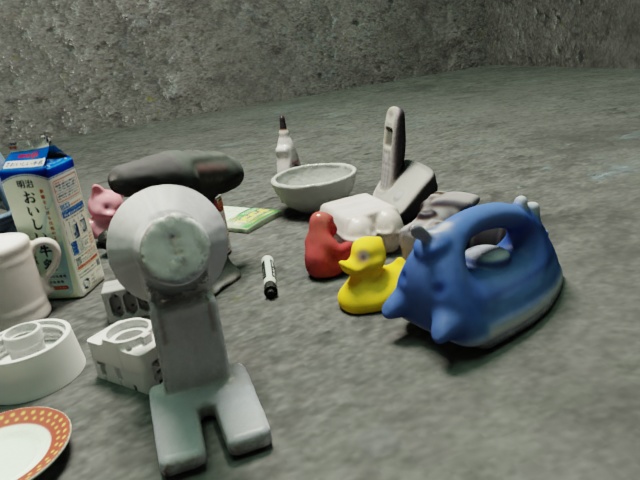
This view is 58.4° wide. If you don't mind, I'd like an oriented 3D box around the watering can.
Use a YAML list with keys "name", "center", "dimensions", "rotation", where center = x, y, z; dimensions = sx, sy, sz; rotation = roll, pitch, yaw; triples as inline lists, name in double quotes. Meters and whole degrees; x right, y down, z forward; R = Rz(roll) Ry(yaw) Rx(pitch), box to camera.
- name: "watering can"
  center: [-0.448, 0.027, 0.768]
  dimensions: [0.100, 0.194, 0.173]
  rotation: [10, 27, 39]

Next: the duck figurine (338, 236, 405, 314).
- name: "duck figurine"
  center: [0.067, 0.036, 0.720]
  dimensions: [0.105, 0.086, 0.077]
  rotation: [-18, 23, -26]

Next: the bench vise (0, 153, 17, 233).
- name: "bench vise"
  center: [-0.507, -0.059, 0.980]
  dimensions: [0.207, 0.220, 0.121]
  rotation: [-5, 21, 6]

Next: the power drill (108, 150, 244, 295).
- name: "power drill"
  center: [-0.181, -0.028, 0.799]
  dimensions: [0.075, 0.209, 0.230]
  rotation: [4, 23, 27]

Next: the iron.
- name: "iron"
  center: [0.192, 0.018, 0.646]
  dimensions: [0.259, 0.141, 0.118]
  rotation: [-20, 24, -31]

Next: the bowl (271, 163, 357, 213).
- name: "bowl"
  center: [-0.008, -0.095, 1.109]
  dimensions: [0.167, 0.075, 0.167]
  rotation: [-6, 21, 3]

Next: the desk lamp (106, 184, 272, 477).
- name: "desk lamp"
  center: [-0.125, 0.062, 0.535]
  dimensions: [0.118, 0.214, 0.202]
  rotation: [-14, 22, -17]

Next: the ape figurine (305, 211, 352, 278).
- name: "ape figurine"
  center: [0.008, 0.003, 0.819]
  dimensions: [0.076, 0.092, 0.077]
  rotation: [-23, 26, -36]

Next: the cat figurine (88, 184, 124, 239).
- name: "cat figurine"
  center: [-0.415, -0.046, 1.058]
  dimensions: [0.128, 0.118, 0.067]
  rotation: [-16, 22, -23]

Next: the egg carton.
- name: "egg carton"
  center: [0.063, -0.024, 0.902]
  dimensions: [0.107, 0.069, 0.150]
  rotation: [-15, 22, -20]

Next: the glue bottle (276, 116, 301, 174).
- name: "glue bottle"
  center: [-0.068, -0.171, 1.192]
  dimensions: [0.037, 0.173, 0.078]
  rotation: [-1, 22, 18]

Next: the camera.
- name: "camera"
  center: [0.195, -0.008, 0.769]
  dimensions: [0.136, 0.101, 0.143]
  rotation: [8, 25, 35]

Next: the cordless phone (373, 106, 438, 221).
- name: "cordless phone"
  center: [0.145, -0.136, 1.008]
  dimensions: [0.094, 0.185, 0.147]
  rotation: [-14, 21, -15]
